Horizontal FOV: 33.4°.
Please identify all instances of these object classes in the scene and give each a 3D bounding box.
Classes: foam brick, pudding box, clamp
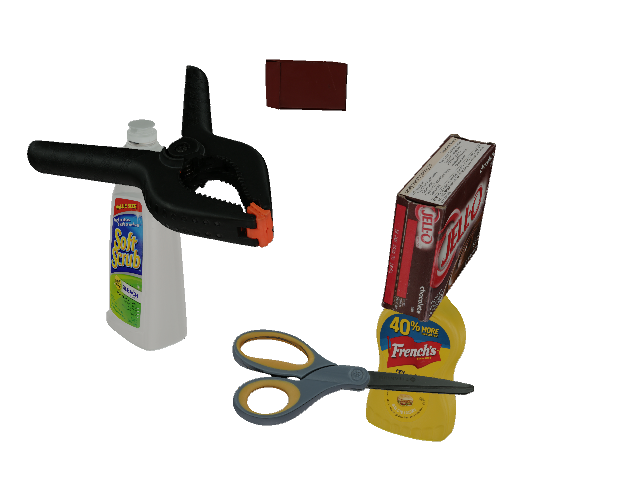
[{"bbox_3d":[-0.015,-0.167,1.146,0.078,0.051,0.053,-1,12,-19],"label":"foam brick"},{"bbox_3d":[0.082,-0.011,0.734,0.039,0.090,0.113,17,33,17],"label":"pudding box"},{"bbox_3d":[-0.099,-0.063,0.811,0.210,0.036,0.164,30,54,32],"label":"clamp"}]

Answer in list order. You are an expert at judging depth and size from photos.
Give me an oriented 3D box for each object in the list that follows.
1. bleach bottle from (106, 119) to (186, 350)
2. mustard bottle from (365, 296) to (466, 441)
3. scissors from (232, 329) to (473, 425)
[{"bbox_3d":[-0.193,-0.010,1.160,0.067,0.251,0.103,-19,33,-36],"label":"bleach bottle"},{"bbox_3d":[0.107,0.115,1.154,0.096,0.192,0.058,12,14,24],"label":"mustard bottle"},{"bbox_3d":[0.017,0.126,0.871,0.202,0.096,0.016,17,-38,11],"label":"scissors"}]
